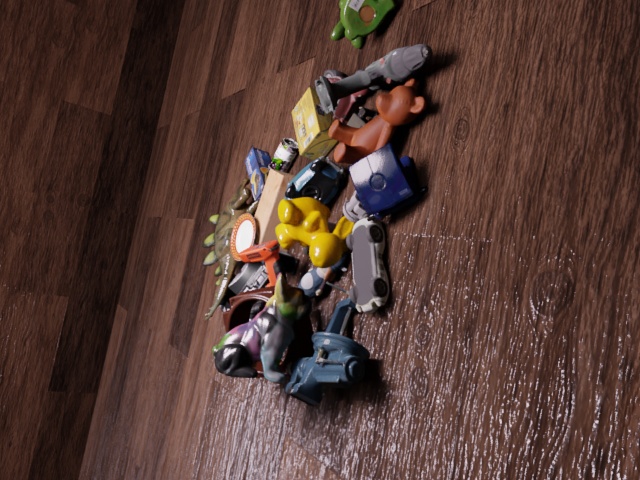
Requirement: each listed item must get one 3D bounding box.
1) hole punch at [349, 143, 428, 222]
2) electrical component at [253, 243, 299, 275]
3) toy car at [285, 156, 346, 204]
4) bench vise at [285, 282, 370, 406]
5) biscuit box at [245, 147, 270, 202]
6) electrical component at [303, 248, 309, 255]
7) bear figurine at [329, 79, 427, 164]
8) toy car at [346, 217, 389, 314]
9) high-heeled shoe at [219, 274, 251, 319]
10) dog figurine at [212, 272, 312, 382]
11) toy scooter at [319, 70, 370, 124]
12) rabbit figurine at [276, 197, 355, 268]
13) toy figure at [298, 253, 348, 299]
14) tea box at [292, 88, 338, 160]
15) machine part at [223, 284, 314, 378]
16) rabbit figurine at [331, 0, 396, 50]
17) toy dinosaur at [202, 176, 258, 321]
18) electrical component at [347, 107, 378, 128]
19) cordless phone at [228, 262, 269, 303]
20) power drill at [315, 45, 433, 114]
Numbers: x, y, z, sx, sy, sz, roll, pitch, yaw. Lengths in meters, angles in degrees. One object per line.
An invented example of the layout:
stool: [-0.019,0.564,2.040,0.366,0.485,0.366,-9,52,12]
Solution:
hole punch: [0.127,-0.115,1.058,0.142,0.092,0.116,-26,57,28]
electrical component: [-0.121,0.047,1.383,0.075,0.119,0.047,28,99,56]
toy car: [-0.015,-0.138,1.306,0.161,0.109,0.103,-51,21,21]
bench vise: [0.025,0.215,1.097,0.223,0.129,0.240,-36,28,59]
biscuit box: [-0.174,-0.194,1.614,0.059,0.063,0.203,-54,38,30]
electrical component: [-0.024,-0.011,1.309,0.021,0.063,0.094,6,93,17]
bear figurine: [0.120,-0.245,1.105,0.195,0.132,0.120,-54,34,42]
toy car: [0.099,0.050,1.093,0.073,0.056,0.202,-26,58,44]
high-heeled shoe: [-0.217,0.173,1.528,0.145,0.086,0.249,-43,49,38]
dog figurine: [-0.118,0.174,1.125,0.108,0.192,0.219,145,133,-86]
toy scooter: [0.051,-0.342,1.304,0.184,0.075,0.135,24,100,54]
rabbit figurine: [-0.002,-0.004,1.164,0.173,0.162,0.121,57,140,43]
toy figure: [0.006,0.080,1.230,0.064,0.058,0.154,48,126,8]
tea box: [-0.013,-0.298,1.392,0.098,0.068,0.170,-44,43,41]
machine part: [-0.121,0.213,1.252,0.202,0.087,0.201,-13,90,33]
rabbit figurine: [0.099,-0.545,1.298,0.170,0.121,0.159,-95,24,-59]
toy dinosaur: [-0.263,0.004,1.597,0.199,0.105,0.471,-24,48,41]
electrical component: [0.094,-0.259,1.234,0.078,0.045,0.102,42,120,24]
cordless phone: [-0.140,0.139,1.430,0.184,0.088,0.146,34,84,36]
power drill: [0.099,-0.335,1.101,0.086,0.207,0.232,63,173,-13]
